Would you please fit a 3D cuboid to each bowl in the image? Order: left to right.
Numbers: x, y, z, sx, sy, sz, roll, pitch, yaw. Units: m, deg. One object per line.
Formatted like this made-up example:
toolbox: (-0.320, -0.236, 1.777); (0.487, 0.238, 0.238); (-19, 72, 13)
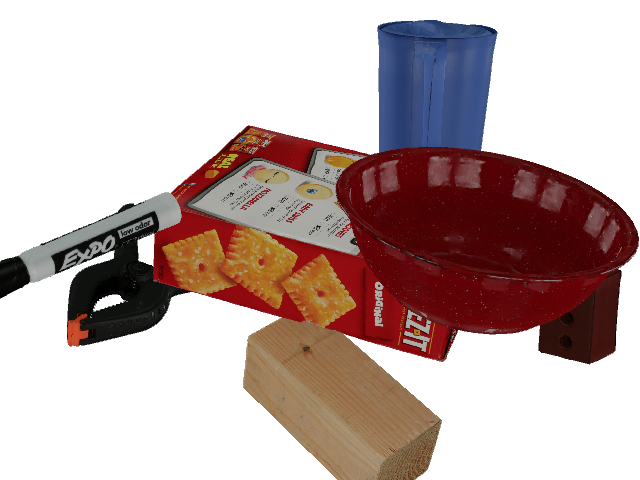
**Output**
bowl: (0.085, 0.004, 0.579); (0.162, 0.055, 0.162); (6, 26, -3)

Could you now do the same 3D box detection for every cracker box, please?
cracker box: (0.010, -0.004, 0.771); (0.214, 0.072, 0.164); (15, 29, 14)

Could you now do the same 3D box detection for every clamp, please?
clamp: (-0.182, 0.034, 1.030); (0.165, 0.036, 0.209); (26, 37, 23)

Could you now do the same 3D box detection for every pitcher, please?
pitcher: (0.124, -0.125, 1.218); (0.149, 0.243, 0.145); (-11, 22, -31)

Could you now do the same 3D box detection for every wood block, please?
wood block: (0.019, 0.173, 1.136); (0.090, 0.090, 0.206); (-27, 52, -33)

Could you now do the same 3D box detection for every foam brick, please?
foam brick: (0.229, 0.063, 0.944); (0.053, 0.078, 0.051); (12, 19, 39)

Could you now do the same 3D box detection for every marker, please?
marker: (-0.129, 0.003, 0.568); (0.120, 0.020, 0.020); (-25, 14, -32)
